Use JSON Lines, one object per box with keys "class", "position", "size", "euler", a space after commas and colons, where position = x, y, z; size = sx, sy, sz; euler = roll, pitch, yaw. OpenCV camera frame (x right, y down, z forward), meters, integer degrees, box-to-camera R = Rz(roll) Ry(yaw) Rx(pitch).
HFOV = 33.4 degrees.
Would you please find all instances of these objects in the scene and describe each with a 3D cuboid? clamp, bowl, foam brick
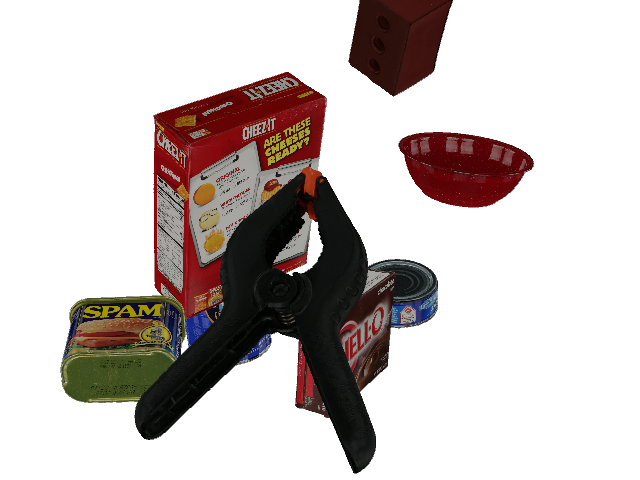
{"class": "clamp", "position": [-0.011, 0.041, 0.553], "size": [0.120, 0.171, 0.039], "euler": [17, -27, 11]}
{"class": "bowl", "position": [0.170, -0.081, 1.276], "size": [0.162, 0.055, 0.162], "euler": [5, 22, -2]}
{"class": "foam brick", "position": [0.061, -0.163, 0.833], "size": [0.053, 0.078, 0.051], "euler": [40, 57, 22]}

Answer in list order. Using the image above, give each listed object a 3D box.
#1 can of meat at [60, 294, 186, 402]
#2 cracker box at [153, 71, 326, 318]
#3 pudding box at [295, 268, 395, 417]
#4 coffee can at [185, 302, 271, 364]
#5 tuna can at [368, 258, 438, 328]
{"class": "can of meat", "position": [-0.169, 0.094, 0.916], "size": [0.102, 0.057, 0.084], "euler": [-2, 29, -3]}
{"class": "cracker box", "position": [-0.085, -0.046, 1.072], "size": [0.163, 0.214, 0.072], "euler": [-24, 47, -33]}
{"class": "pudding box", "position": [0.021, 0.080, 0.874], "size": [0.039, 0.090, 0.113], "euler": [13, 23, 23]}
{"class": "coffee can", "position": [-0.115, 0.063, 1.266], "size": [0.103, 0.140, 0.103], "euler": [-4, 26, 2]}
{"class": "tuna can", "position": [0.082, 0.055, 1.134], "size": [0.086, 0.034, 0.086], "euler": [-1, 31, 0]}
